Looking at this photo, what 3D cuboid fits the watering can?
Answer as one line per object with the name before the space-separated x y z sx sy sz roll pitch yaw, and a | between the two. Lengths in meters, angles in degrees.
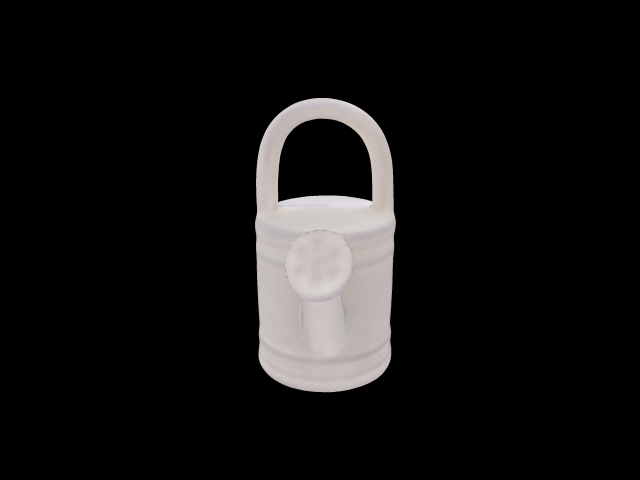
watering can | 0.006 0.001 0.400 0.101 0.194 0.172 -7 20 -18
